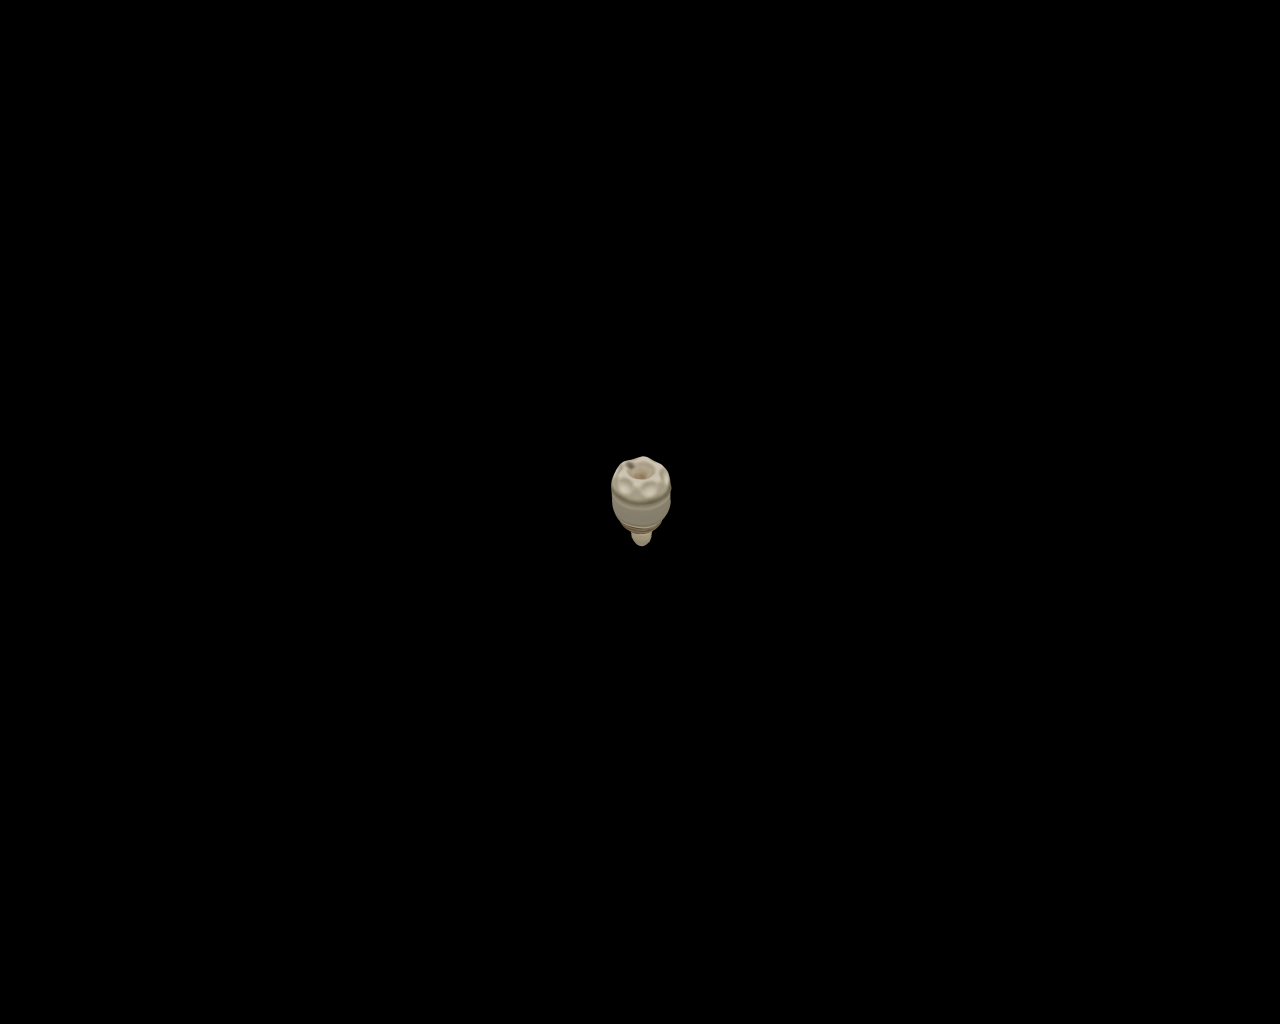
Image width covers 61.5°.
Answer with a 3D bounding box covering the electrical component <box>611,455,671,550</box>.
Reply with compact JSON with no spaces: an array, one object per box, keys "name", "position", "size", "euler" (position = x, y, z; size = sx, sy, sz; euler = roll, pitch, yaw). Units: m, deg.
[{"name":"electrical component","position":[0.001,-0.003,0.650],"size":[0.035,0.061,0.035],"euler":[0,43,0]}]
